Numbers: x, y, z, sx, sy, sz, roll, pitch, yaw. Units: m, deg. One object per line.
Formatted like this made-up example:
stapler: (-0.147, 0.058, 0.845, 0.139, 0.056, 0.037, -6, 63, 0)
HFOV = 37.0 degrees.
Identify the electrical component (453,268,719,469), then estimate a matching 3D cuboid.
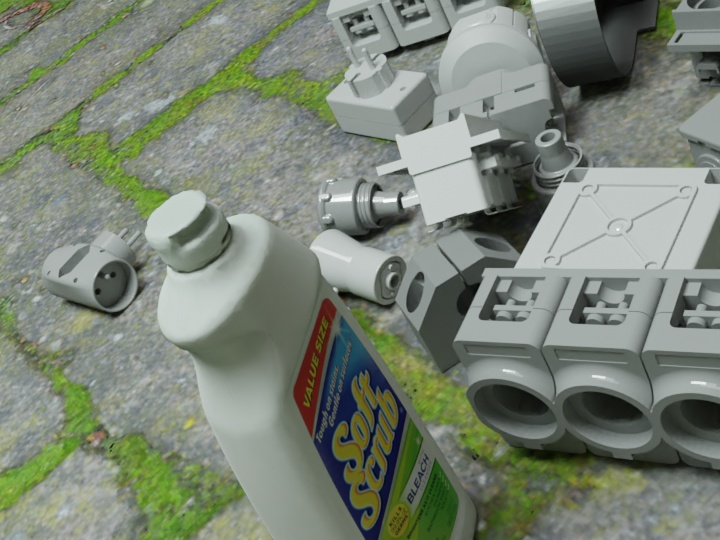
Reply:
electrical component: (0.134, 0.052, 0.545, 0.150, 0.089, 0.061, 0, 46, 35)

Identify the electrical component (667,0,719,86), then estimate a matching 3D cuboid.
electrical component: (0.281, -0.162, 0.720, 0.121, 0.063, 0.078, 10, 52, 42)

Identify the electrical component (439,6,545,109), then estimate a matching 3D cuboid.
electrical component: (0.102, -0.159, 0.828, 0.080, 0.080, 0.051, -15, 33, 20)

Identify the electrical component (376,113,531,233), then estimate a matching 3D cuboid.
electrical component: (0.068, -0.064, 0.706, 0.079, 0.063, 0.121, -16, 0, 18)

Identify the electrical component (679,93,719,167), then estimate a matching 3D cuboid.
electrical component: (0.260, -0.081, 0.651, 0.100, 0.048, 0.100, -38, 37, -11)

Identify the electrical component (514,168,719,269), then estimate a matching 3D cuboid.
electrical component: (0.157, -0.006, 0.626, 0.109, 0.056, 0.108, 4, 48, 38)

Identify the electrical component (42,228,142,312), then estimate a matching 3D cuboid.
electrical component: (-0.213, -0.006, 0.893, 0.077, 0.043, 0.079, 11, 54, 42)

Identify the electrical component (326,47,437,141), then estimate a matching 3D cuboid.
electrical component: (0.012, -0.152, 0.884, 0.083, 0.075, 0.047, 18, 57, 46)

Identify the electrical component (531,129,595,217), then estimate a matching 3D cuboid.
electrical component: (0.133, -0.063, 0.706, 0.048, 0.062, 0.048, -19, 37, 15)

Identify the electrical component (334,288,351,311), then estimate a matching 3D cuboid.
electrical component: (-0.044, 0.025, 0.721, 0.077, 0.065, 0.047, -9, 41, 27)

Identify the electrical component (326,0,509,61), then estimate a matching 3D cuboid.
electrical component: (0.055, -0.252, 0.986, 0.150, 0.061, 0.089, -13, 39, 22)

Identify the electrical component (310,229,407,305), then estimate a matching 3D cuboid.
electrical component: (0.000, 0.000, 0.743, 0.065, 0.044, 0.044, 18, 57, 40)

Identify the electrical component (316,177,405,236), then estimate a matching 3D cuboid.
electrical component: (0.002, -0.047, 0.795, 0.062, 0.048, 0.048, -3, 43, 23)

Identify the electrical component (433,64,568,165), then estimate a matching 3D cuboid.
electrical component: (0.103, -0.110, 0.793, 0.089, 0.050, 0.055, -15, 39, 19)
